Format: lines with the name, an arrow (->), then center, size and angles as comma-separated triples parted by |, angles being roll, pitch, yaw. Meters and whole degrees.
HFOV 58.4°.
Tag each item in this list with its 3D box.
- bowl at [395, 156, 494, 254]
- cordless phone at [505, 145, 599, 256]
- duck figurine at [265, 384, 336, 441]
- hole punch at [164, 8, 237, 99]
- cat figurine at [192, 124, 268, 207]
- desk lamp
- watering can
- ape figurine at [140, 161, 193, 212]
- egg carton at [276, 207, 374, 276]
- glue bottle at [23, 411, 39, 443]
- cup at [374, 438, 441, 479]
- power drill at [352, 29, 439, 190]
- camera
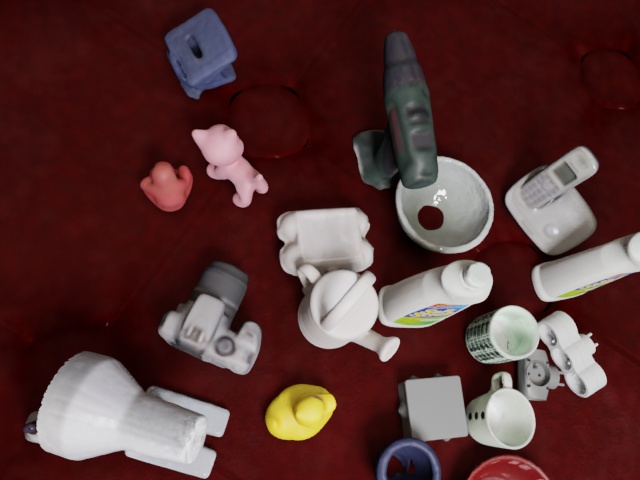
bowl -> 0.195, -0.049, 0.949 | 0.167, 0.074, 0.167 | 3, 73, -11
cordless phone -> 0.404, -0.065, 0.938 | 0.094, 0.185, 0.147 | -36, 83, -19
duck figurine -> -0.024, 0.244, 0.811 | 0.105, 0.086, 0.077 | -17, 78, -16
hole punch -> -0.195, -0.305, 0.936 | 0.101, 0.091, 0.108 | -26, 80, -17
cat figurine -> -0.135, -0.125, 0.881 | 0.128, 0.117, 0.067 | 43, 71, 3
desk lamp -> -0.217, 0.224, 0.710 | 0.203, 0.213, 0.118 | 18, 71, -6
watering can -> 0.038, 0.097, 0.810 | 0.173, 0.194, 0.101 | 24, 70, -3
ape figurine -> -0.232, -0.088, 0.863 | 0.078, 0.092, 0.076 | -2, 74, -12
egg carton -> 0.008, 0.003, 0.898 | 0.150, 0.069, 0.107 | -5, 75, -13
glue bottle -> -0.332, 0.230, 0.705 | 0.078, 0.173, 0.037 | 3, 73, -10
cup -> 0.124, 0.334, 0.810 | 0.118, 0.095, 0.092 | 38, 70, 1
power drill -> 0.116, -0.175, 0.899 | 0.076, 0.208, 0.229 | -10, 76, -14
camera -> -0.141, 0.106, 0.820 | 0.143, 0.100, 0.137 | 24, 70, -4
